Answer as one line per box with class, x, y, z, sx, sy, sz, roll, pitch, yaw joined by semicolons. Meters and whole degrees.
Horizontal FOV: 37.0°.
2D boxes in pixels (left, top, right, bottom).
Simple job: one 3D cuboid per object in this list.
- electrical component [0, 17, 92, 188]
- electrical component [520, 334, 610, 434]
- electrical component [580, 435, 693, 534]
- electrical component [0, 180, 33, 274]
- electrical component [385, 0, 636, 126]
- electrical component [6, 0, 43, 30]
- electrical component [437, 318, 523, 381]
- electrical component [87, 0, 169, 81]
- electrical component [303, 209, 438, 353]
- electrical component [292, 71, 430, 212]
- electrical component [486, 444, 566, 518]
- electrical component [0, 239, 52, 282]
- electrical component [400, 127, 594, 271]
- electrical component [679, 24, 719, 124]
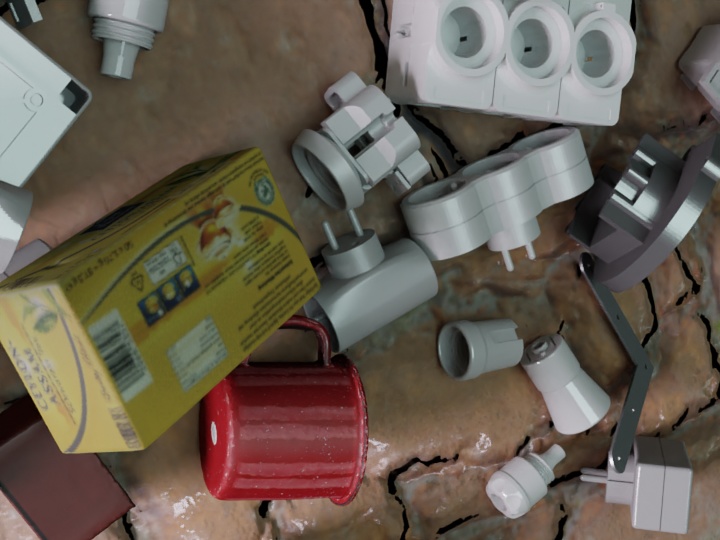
electrical component;-0.216;-0.084;0.557;0.109;0.056;0.108;40;79;-25
electrical component;0.143;0.078;0.762;0.044;0.044;0.065;-40;107;-16
electrical component;0.200;0.153;0.787;0.076;0.083;0.047;4;96;12
electrical component;-0.209;-0.015;0.515;0.077;0.044;0.079;22;94;-24
electrical component;0.100;-0.146;0.699;0.150;0.062;0.089;3;96;-26
electrical component;-0.179;-0.173;0.571;0.064;0.042;0.081;-26;108;-23
electrical component;0.082;0.052;0.731;0.046;0.040;0.040;-7;100;-30
electrical component;-0.131;-0.138;0.599;0.043;0.043;0.062;9;94;-27
electrical component;0.000;0.000;0.681;0.077;0.043;0.079;-29;109;-19
electrical component;-0.004;-0.073;0.659;0.057;0.058;0.078;-40;93;-16
electrical component;0.121;0.146;0.764;0.061;0.035;0.035;-35;110;-20
electrical component;-0.181;0.016;0.590;0.047;0.055;0.055;-38;111;-21
electrical component;0.098;-0.036;0.718;0.138;0.052;0.073;-27;108;-21
electrical component;0.298;-0.130;0.797;0.121;0.063;0.078;40;79;-25
